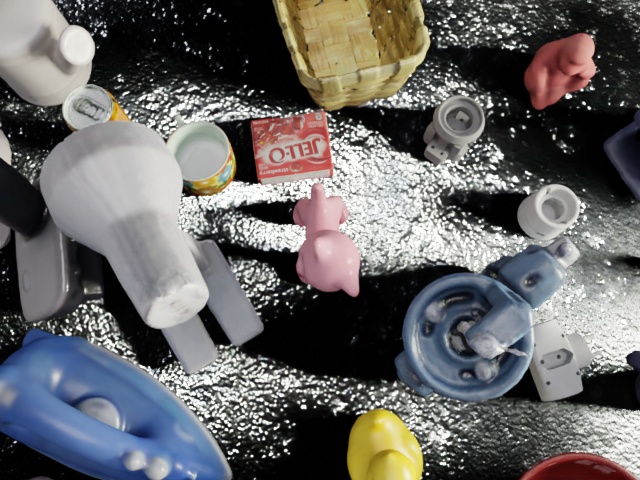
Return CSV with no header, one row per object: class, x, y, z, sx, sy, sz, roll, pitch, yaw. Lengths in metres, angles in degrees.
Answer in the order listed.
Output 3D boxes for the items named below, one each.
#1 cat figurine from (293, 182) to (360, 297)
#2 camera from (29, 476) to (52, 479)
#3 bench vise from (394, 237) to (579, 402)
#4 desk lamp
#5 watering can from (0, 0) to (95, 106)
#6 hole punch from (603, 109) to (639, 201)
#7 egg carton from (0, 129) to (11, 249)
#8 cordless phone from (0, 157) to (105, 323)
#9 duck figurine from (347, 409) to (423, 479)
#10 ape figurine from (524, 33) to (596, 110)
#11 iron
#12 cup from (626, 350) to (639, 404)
cat figurine,0.005,0.002,0.598,0.067,0.118,0.128,-8,77,-2
camera,-0.253,0.315,0.534,0.143,0.101,0.137,22,78,5
bench vise,0.159,0.058,0.534,0.121,0.220,0.207,32,79,7
desk lamp,-0.149,0.015,0.545,0.118,0.213,0.203,-32,79,-7
watering can,-0.321,-0.231,0.610,0.173,0.194,0.101,3,77,1
hole punch,0.394,-0.107,0.638,0.101,0.091,0.108,-30,79,-6
egg carton,-0.395,-0.054,0.633,0.107,0.069,0.150,-9,77,-2
cordless phone,-0.290,0.000,0.562,0.094,0.185,0.147,-13,77,-3
duck figurine,0.067,0.222,0.565,0.077,0.086,0.104,-14,78,-3
ape figurine,0.281,-0.202,0.659,0.078,0.092,0.076,8,77,2
iron,-0.208,0.178,0.545,0.258,0.141,0.119,24,78,5
cup,0.351,0.147,0.578,0.117,0.095,0.092,28,79,6
